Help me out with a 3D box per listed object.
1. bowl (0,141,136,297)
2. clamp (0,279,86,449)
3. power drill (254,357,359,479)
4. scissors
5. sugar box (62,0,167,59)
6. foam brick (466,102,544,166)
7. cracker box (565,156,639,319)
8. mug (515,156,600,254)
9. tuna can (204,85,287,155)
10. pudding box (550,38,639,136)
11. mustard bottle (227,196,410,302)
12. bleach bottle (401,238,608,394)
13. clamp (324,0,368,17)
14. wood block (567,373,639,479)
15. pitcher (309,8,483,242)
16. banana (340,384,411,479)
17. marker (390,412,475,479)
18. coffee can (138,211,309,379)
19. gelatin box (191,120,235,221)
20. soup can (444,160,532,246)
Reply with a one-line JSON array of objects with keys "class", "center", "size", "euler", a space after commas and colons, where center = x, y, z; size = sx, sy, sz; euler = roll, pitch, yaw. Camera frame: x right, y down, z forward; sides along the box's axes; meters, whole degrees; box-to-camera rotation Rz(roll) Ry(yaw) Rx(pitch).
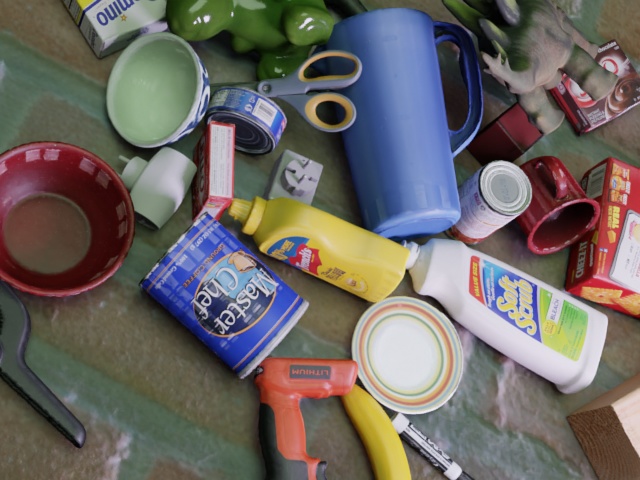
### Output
[{"class": "bowl", "center": [-0.268, -0.015, 1.060], "size": [0.162, 0.055, 0.162], "euler": [7, 69, -18]}, {"class": "clamp", "center": [-0.325, 0.116, 1.002], "size": [0.164, 0.036, 0.210], "euler": [-13, 75, -24]}, {"class": "power drill", "center": [0.001, 0.213, 1.062], "size": [0.184, 0.057, 0.187], "euler": [4, 70, -8]}, {"class": "scissors", "center": [-0.046, -0.149, 1.165], "size": [0.202, 0.016, 0.096], "euler": [-16, 92, 14]}, {"class": "sugar box", "center": [-0.248, -0.296, 1.174], "size": [0.093, 0.048, 0.176], "euler": [-32, 83, -27]}, {"class": "foam brick", "center": [0.222, -0.121, 1.270], "size": [0.051, 0.078, 0.053], "euler": [-41, 91, -28]}, {"class": "cracker box", "center": [0.413, 0.015, 1.297], "size": [0.213, 0.072, 0.164], "euler": [20, 66, -14]}, {"class": "mug", "center": [0.263, -0.050, 1.234], "size": [0.093, 0.117, 0.081], "euler": [-22, 55, -6]}, {"class": "tuna can", "center": [-0.081, -0.128, 1.153], "size": [0.086, 0.086, 0.033], "euler": [26, 66, -10]}, {"class": "pudding box", "center": [0.355, -0.196, 1.367], "size": [0.113, 0.039, 0.090], "euler": [-27, 82, -26]}, {"class": "mustard bottle", "center": [-0.008, 0.002, 1.128], "size": [0.191, 0.096, 0.058], "euler": [24, 66, -11]}, {"class": "bleach bottle", "center": [0.196, 0.075, 1.199], "size": [0.250, 0.068, 0.102], "euler": [27, 63, -8]}, {"class": "clamp", "center": [0.023, -0.302, 1.282], "size": [0.171, 0.039, 0.120], "euler": [13, 62, -10]}, {"class": "wood block", "center": [0.399, 0.191, 1.217], "size": [0.205, 0.091, 0.090], "euler": [-23, 82, -26]}, {"class": "pitcher", "center": [0.094, -0.128, 1.193], "size": [0.144, 0.149, 0.243], "euler": [0, 74, -40]}, {"class": "banana", "center": [0.061, 0.243, 1.102], "size": [0.069, 0.037, 0.198], "euler": [3, 70, -20]}, {"class": "marker", "center": [0.123, 0.230, 1.140], "size": [0.121, 0.020, 0.020], "euler": [42, 63, -2]}, {"class": "coffee can", "center": [-0.096, 0.055, 1.073], "size": [0.140, 0.103, 0.102], "euler": [42, 63, -2]}, {"class": "gelatin box", "center": [-0.114, -0.071, 1.128], "size": [0.030, 0.073, 0.089], "euler": [6, 70, -19]}, {"class": "soup can", "center": [0.187, -0.042, 1.214], "size": [0.068, 0.102, 0.068], "euler": [7, 69, -18]}]
